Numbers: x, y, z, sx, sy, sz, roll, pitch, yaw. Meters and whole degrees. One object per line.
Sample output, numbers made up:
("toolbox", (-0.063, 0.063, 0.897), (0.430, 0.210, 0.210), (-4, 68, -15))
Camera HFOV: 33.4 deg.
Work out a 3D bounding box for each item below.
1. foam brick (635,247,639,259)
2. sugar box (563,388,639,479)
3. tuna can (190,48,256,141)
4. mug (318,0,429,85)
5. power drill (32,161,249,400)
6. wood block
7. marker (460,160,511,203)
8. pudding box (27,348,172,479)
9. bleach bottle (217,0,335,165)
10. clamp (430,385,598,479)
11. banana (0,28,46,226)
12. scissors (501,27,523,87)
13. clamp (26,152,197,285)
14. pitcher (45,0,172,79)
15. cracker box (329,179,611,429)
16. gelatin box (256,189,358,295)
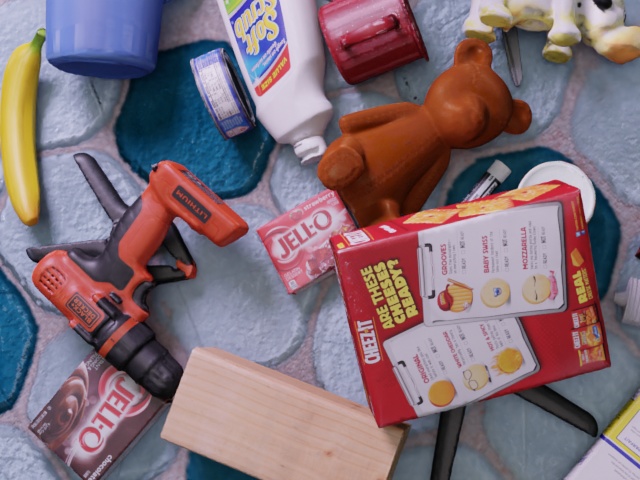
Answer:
("foam brick", (0.331, -0.007, 0.971), (0.053, 0.051, 0.078), (30, 89, 11))
("sugar box", (0.306, 0.187, 0.959), (0.093, 0.048, 0.176), (40, 95, 11))
("tuna can", (-0.093, -0.142, 1.037), (0.034, 0.086, 0.086), (-22, 81, 5))
("mug", (0.049, -0.196, 1.007), (0.081, 0.117, 0.093), (-21, 101, 11))
("power drill", (-0.155, 0.034, 1.011), (0.184, 0.057, 0.188), (43, 95, 3))
("wood block", (-0.029, 0.177, 0.991), (0.206, 0.090, 0.090), (20, 87, 11))
("marker", (0.137, -0.025, 1.021), (0.020, 0.020, 0.121), (40, 91, 11))
("pudding box", (-0.215, 0.171, 1.047), (0.090, 0.039, 0.113), (40, 91, 11))
("bleach bottle", (-0.037, -0.198, 1.038), (0.103, 0.068, 0.251), (-23, 82, 32))
("clamp", (0.136, 0.130, 0.996), (0.164, 0.036, 0.210), (-31, 81, 2))
("banana", (-0.302, -0.113, 1.081), (0.037, 0.070, 0.198), (1, 89, -28))
("scissors", (0.194, -0.257, 1.037), (0.096, 0.016, 0.202), (-23, 81, 6))
("clamp", (-0.198, -0.013, 1.064), (0.171, 0.039, 0.120), (17, 92, 4))
("pitcher", (-0.199, -0.287, 1.056), (0.149, 0.144, 0.243), (2, 88, 21))
("cracker box", (0.130, 0.053, 0.929), (0.213, 0.072, 0.164), (-14, 103, -3))
("gelatin box", (-0.007, 0.001, 1.036), (0.089, 0.030, 0.073), (-28, 80, 5))
